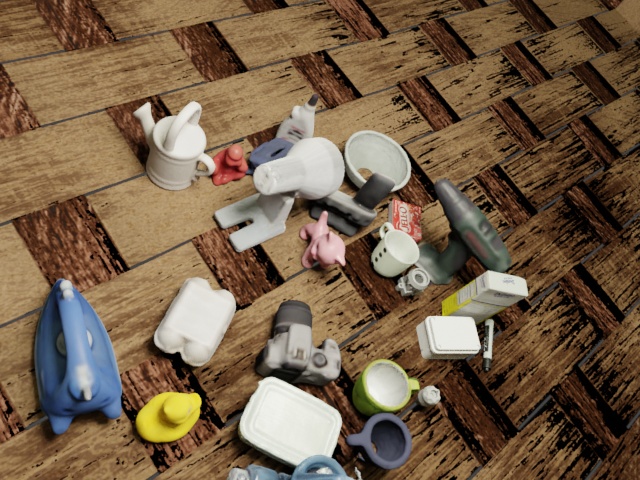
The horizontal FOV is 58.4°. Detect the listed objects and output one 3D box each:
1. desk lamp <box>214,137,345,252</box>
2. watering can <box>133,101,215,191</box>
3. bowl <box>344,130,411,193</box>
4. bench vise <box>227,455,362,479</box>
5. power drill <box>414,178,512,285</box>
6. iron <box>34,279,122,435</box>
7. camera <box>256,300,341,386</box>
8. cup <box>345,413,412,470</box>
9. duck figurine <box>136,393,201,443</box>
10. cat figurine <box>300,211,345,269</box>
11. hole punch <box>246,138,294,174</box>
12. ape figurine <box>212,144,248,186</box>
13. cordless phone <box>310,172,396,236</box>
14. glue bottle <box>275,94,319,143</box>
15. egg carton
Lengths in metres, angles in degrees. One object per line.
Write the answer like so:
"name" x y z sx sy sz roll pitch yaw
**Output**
"desk lamp" -0.075 -0.093 1.105 0.204 0.213 0.118 -28 76 -34
"watering can" -0.275 -0.189 1.084 0.173 0.194 0.101 17 56 -14
"bowl" 0.121 -0.166 1.322 0.168 0.074 0.167 11 58 -18
"bench vise" -0.027 0.383 0.846 0.208 0.219 0.121 3 61 -23
"power drill" 0.283 0.002 1.214 0.229 0.208 0.076 44 54 5
"iron" -0.376 0.150 0.873 0.119 0.141 0.258 -10 66 -28
"camera" -0.032 0.181 1.035 0.143 0.100 0.137 14 57 -16
"cup" 0.087 0.355 0.991 0.118 0.095 0.091 8 59 -20
"duck figurine" -0.234 0.272 0.900 0.105 0.086 0.077 -16 69 -31
"cat figurine" 0.011 0.004 1.147 0.067 0.117 0.127 5 60 -21
"hole punch" -0.092 -0.169 1.218 0.101 0.091 0.109 43 54 5
"ape figurine" -0.183 -0.161 1.172 0.078 0.092 0.076 18 56 -14
"cordless phone" 0.068 -0.103 1.193 0.148 0.185 0.094 22 55 -11
"glue bottle" -0.040 -0.257 1.242 0.078 0.173 0.037 20 55 -12
"egg carton" -0.213 0.141 0.996 0.107 0.069 0.150 27 54 -7
